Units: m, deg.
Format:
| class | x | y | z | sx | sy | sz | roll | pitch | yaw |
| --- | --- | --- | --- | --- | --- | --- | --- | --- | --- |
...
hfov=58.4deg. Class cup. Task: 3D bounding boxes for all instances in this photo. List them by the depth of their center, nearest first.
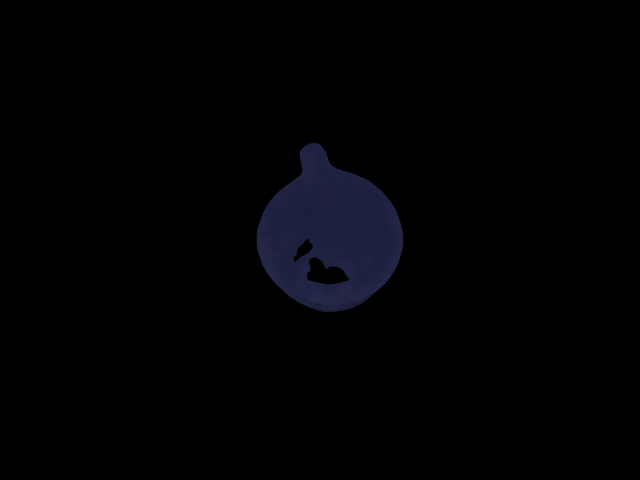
| class | x | y | z | sx | sy | sz | roll | pitch | yaw |
| --- | --- | --- | --- | --- | --- | --- | --- | --- | --- |
| cup | 0.004 | 0.001 | 0.400 | 0.091 | 0.095 | 0.117 | -11 | 66 | -4 |
